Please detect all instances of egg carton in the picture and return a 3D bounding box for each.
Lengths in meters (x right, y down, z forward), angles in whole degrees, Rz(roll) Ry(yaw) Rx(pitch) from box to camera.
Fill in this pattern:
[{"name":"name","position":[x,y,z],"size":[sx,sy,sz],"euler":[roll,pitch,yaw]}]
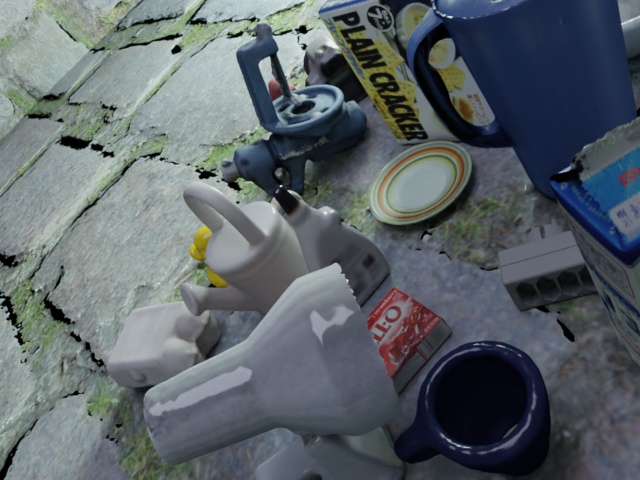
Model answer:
[{"name":"egg carton","position":[-0.200,0.136,0.724],"size":[0.150,0.070,0.107],"euler":[-13,46,32]}]

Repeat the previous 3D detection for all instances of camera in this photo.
[{"name":"camera","position":[0.029,-0.291,0.920],"size":[0.143,0.101,0.136],"euler":[-38,38,4]}]

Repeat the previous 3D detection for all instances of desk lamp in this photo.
[{"name":"desk lamp","position":[-0.014,0.140,0.442],"size":[0.203,0.214,0.117],"euler":[-36,38,7]}]

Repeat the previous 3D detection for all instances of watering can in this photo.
[{"name":"watering can","position":[-0.083,0.011,0.643],"size":[0.100,0.195,0.173],"euler":[-6,50,37]}]

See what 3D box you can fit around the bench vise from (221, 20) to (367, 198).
[{"name":"bench vise","position":[-0.058,-0.164,0.772],"size":[0.207,0.220,0.121],"euler":[-49,38,-10]}]

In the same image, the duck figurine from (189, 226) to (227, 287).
[{"name":"duck figurine","position":[-0.127,0.014,0.767],"size":[0.104,0.086,0.077],"euler":[-17,44,28]}]

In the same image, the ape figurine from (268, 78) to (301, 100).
[{"name":"ape figurine","position":[-0.052,-0.223,0.929],"size":[0.075,0.092,0.078],"euler":[21,68,49]}]

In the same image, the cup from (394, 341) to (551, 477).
[{"name":"cup","position":[0.120,0.142,0.423],"size":[0.117,0.095,0.091],"euler":[-35,38,8]}]

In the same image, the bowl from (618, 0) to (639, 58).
[{"name":"bowl","position":[0.334,-0.254,0.644],"size":[0.167,0.075,0.167],"euler":[-23,41,22]}]

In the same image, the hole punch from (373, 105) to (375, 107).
[{"name":"hole punch","position":[0.113,-0.251,0.816],"size":[0.109,0.091,0.100],"euler":[-49,38,-9]}]

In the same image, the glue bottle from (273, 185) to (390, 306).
[{"name":"glue bottle","position":[0.005,0.002,0.594],"size":[0.078,0.174,0.037],"euler":[-47,38,-8]}]
